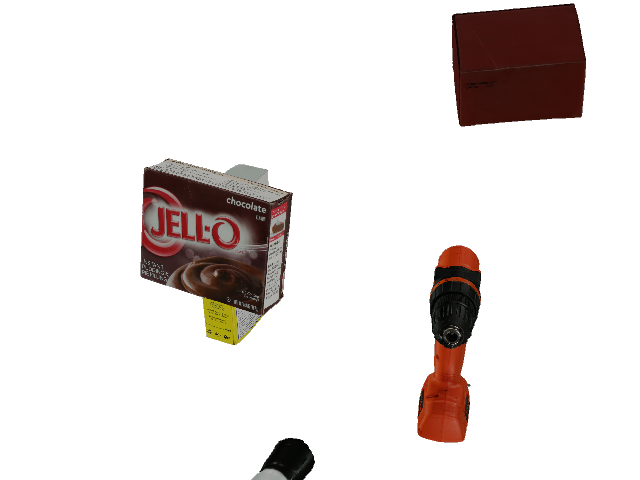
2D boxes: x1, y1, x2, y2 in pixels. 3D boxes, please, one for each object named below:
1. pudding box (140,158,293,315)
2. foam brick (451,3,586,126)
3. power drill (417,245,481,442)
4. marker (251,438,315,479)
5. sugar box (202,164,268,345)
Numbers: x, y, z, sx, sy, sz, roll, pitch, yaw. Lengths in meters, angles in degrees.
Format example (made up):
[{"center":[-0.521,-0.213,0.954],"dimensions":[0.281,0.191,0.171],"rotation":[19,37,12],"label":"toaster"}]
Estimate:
[{"center":[-0.079,-0.004,0.796],"dimensions":[0.114,0.090,0.039],"rotation":[15,25,21],"label":"pudding box"},{"center":[0.123,-0.109,0.667],"dimensions":[0.078,0.051,0.053],"rotation":[-3,-35,6],"label":"foam brick"},{"center":[0.139,0.119,1.142],"dimensions":[0.057,0.188,0.184],"rotation":[8,25,8],"label":"power drill"},{"center":[-0.032,0.113,0.416],"dimensions":[0.020,0.020,0.121],"rotation":[0,21,24],"label":"marker"},{"center":[-0.090,0.016,1.140],"dimensions":[0.048,0.176,0.093],"rotation":[13,37,23],"label":"sugar box"}]
